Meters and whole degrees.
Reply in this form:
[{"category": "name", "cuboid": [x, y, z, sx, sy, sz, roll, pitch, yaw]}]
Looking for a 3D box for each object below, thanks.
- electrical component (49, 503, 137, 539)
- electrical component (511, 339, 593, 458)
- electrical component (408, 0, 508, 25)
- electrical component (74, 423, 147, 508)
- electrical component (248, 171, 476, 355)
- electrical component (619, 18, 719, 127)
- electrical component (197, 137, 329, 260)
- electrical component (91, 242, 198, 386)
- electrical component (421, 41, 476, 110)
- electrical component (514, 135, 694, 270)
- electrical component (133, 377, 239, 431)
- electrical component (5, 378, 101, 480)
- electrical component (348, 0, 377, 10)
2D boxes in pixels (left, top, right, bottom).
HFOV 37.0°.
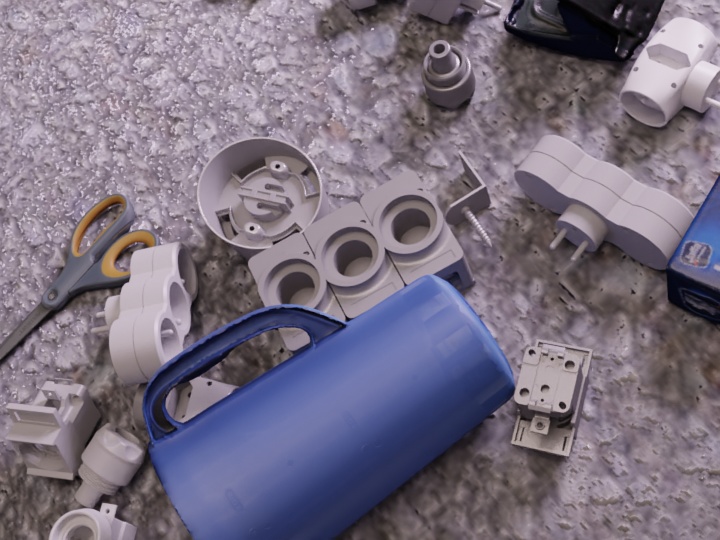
[{"category": "electrical component", "cuboid": [-0.200, 0.205, 0.802, 0.048, 0.055, 0.066, 5, 67, 18]}, {"category": "electrical component", "cuboid": [0.135, 0.086, 0.757, 0.042, 0.063, 0.081, 10, 69, 19]}, {"category": "electrical component", "cuboid": [0.091, -0.245, 0.928, 0.077, 0.065, 0.047, 22, 71, -6]}, {"category": "electrical component", "cuboid": [-0.197, 0.154, 0.833, 0.043, 0.043, 0.062, 35, 92, 27]}, {"category": "electrical component", "cuboid": [0.000, 0.000, 0.836, 0.150, 0.061, 0.089, -29, 61, 1]}, {"category": "electrical component", "cuboid": [0.258, -0.148, 0.842, 0.079, 0.043, 0.077, 31, 77, 26]}, {"category": "electrical component", "cuboid": [-0.076, -0.055, 0.882, 0.099, 0.064, 0.099, -6, 64, 13]}, {"category": "electrical component", "cuboid": [-0.178, 0.035, 0.855, 0.074, 0.052, 0.138, -12, 37, 10]}, {"category": "electrical component", "cuboid": [0.072, -0.165, 0.893, 0.043, 0.062, 0.043, -6, 64, 13]}, {"category": "electrical component", "cuboid": [0.173, -0.039, 0.810, 0.138, 0.052, 0.073, 34, 78, 26]}, {"category": "electrical component", "cuboid": [-0.135, 0.124, 0.828, 0.077, 0.043, 0.079, 5, 67, 18]}, {"category": "electrical component", "cuboid": [-0.237, 0.124, 0.844, 0.042, 0.081, 0.063, 5, 45, 18]}, {"category": "electrical component", "cuboid": [0.014, -0.261, 0.964, 0.055, 0.045, 0.045, -15, 63, 9]}]
